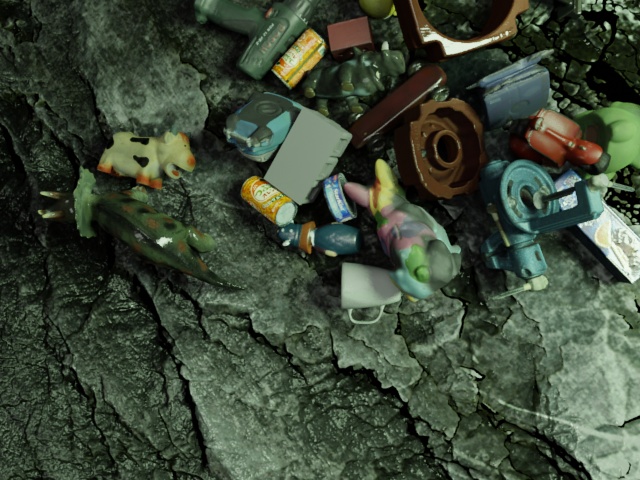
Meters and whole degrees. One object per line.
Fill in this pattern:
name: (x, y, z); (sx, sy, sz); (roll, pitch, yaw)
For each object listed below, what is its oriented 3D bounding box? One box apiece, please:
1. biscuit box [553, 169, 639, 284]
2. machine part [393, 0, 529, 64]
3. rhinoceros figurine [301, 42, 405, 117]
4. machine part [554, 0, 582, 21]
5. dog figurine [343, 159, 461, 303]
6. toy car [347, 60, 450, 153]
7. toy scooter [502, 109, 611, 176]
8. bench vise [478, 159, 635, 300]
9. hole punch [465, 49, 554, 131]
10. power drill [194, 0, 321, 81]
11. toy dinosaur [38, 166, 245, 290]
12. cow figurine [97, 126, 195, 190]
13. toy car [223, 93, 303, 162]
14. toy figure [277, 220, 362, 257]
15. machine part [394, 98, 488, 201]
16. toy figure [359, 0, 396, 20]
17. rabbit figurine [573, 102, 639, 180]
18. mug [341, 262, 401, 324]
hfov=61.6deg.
biscuit box: (0.451, -0.023, 0.878); (0.059, 0.063, 0.203); (-43, 80, 8)
machine part: (0.227, -0.411, 0.894); (0.201, 0.087, 0.200); (-20, 101, -6)
rhinoceros figurine: (0.059, -0.288, 0.960); (0.190, 0.073, 0.112); (-6, 55, 31)
machine part: (0.388, -0.413, 0.879); (0.039, 0.139, 0.084); (17, 100, 56)
dog figurine: (0.131, -0.024, 0.901); (0.108, 0.191, 0.219); (-37, 95, 22)
toy car: (0.138, -0.235, 0.963); (0.202, 0.053, 0.089); (-39, 65, 11)
toy scooter: (0.347, -0.159, 0.836); (0.135, 0.184, 0.075); (23, 100, -27)
bench vise: (0.335, -0.032, 0.818); (0.129, 0.240, 0.223); (-2, 79, -26)
hole punch: (0.318, -0.244, 0.893); (0.142, 0.116, 0.092); (-20, 92, 13)
power drill: (-0.121, -0.438, 1.023); (0.207, 0.086, 0.232); (32, 99, 5)
toy dinosaur: (-0.331, -0.016, 1.000); (0.405, 0.192, 0.131); (26, 97, 14)
cow figurine: (-0.332, -0.168, 1.060); (0.195, 0.085, 0.127); (15, 92, 18)
toy car: (-0.103, -0.197, 0.990); (0.109, 0.162, 0.102); (23, 138, 16)
toy figure: (-0.003, -0.002, 0.989); (0.155, 0.064, 0.057); (5, 127, 18)
machine part: (0.202, -0.149, 0.899); (0.179, 0.056, 0.179); (3, 85, -30)
toy figure: (0.133, -0.479, 0.951); (0.082, 0.089, 0.180); (37, 99, 19)
rabbit figurine: (0.509, -0.173, 0.837); (0.170, 0.159, 0.121); (-7, 77, -2)
mug: (0.090, 0.094, 0.954); (0.107, 0.081, 0.109); (-1, 83, 4)
